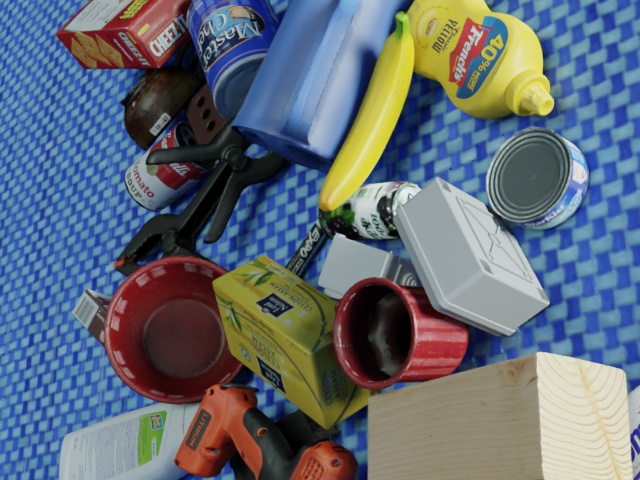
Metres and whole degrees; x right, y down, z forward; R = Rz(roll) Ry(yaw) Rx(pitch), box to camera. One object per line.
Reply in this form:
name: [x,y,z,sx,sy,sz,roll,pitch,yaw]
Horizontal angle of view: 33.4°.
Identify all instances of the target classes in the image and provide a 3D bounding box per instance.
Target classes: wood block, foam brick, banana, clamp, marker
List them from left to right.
clamp: [-0.162,-0.005,1.255,0.210,0.036,0.164,-13,65,38]
foam brick: [-0.115,-0.139,1.248,0.053,0.051,0.078,-46,48,23]
clamp: [-0.103,-0.093,1.175,0.171,0.120,0.039,-45,12,-5]
marker: [-0.007,0.001,1.111,0.121,0.020,0.020,-56,45,13]
banana: [0.048,-0.118,1.019,0.037,0.069,0.198,24,96,30]
wood block: [0.131,0.155,0.828,0.207,0.090,0.091,-27,56,53]

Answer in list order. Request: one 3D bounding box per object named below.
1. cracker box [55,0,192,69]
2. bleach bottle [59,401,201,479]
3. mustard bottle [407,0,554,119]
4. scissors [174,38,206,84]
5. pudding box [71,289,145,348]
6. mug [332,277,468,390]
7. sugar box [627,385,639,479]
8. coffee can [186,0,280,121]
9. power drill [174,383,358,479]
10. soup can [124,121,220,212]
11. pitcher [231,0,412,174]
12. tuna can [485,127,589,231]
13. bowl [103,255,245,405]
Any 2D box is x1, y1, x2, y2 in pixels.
cracker box: [-0.217,-0.289,1.340,0.164,0.072,0.214,-50,33,-20]
bleach bottle: [-0.184,0.234,1.171,0.251,0.068,0.102,-22,62,35]
mustard bottle: [0.150,-0.167,0.988,0.096,0.058,0.192,-58,45,17]
scissors: [-0.116,-0.278,1.328,0.202,0.016,0.096,-51,48,19]
pudding box: [-0.222,0.104,1.236,0.114,0.089,0.039,36,99,46]
mug: [0.063,0.076,0.912,0.117,0.081,0.093,22,101,44]
sugar box: [0.264,0.185,0.750,0.093,0.048,0.176,-47,49,24]
coffee can: [-0.087,-0.213,1.211,0.103,0.102,0.140,-42,49,26]
power drill: [-0.060,0.236,1.002,0.188,0.057,0.184,36,102,42]
soup can: [-0.179,-0.087,1.281,0.102,0.068,0.068,-35,53,32]
pitcher: [0.015,-0.194,1.079,0.149,0.144,0.243,19,86,46]
tuna can: [0.188,-0.052,0.924,0.086,0.033,0.086,-19,62,40]
bowl: [-0.150,0.101,1.155,0.162,0.055,0.162,0,73,-1]
